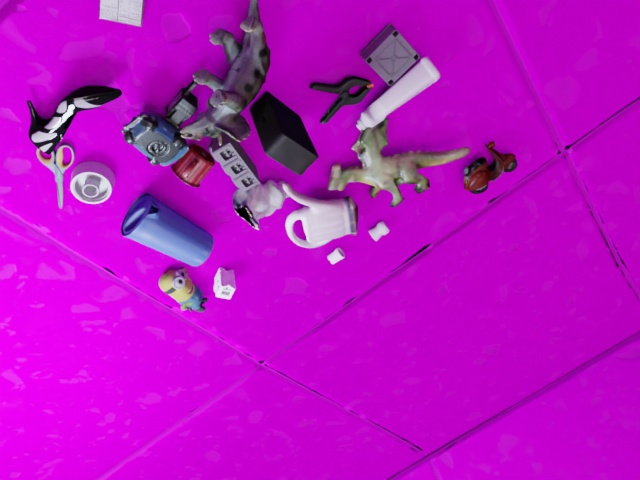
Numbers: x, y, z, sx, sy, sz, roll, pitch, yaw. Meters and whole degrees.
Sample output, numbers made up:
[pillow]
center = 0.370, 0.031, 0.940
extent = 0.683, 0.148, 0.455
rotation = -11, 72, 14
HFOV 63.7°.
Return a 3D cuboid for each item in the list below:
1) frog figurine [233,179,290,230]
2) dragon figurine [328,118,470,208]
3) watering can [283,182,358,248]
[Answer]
[frog figurine]
center = -0.168, -0.125, 1.480
extent = 0.123, 0.162, 0.135
rotation = 16, -31, 45
[dragon figurine]
center = 0.208, -0.240, 1.486
extent = 0.409, 0.239, 0.125
rotation = -31, 31, 8
[watering can]
center = 0.005, -0.077, 1.526
extent = 0.224, 0.106, 0.340
rotation = -14, -31, -3
